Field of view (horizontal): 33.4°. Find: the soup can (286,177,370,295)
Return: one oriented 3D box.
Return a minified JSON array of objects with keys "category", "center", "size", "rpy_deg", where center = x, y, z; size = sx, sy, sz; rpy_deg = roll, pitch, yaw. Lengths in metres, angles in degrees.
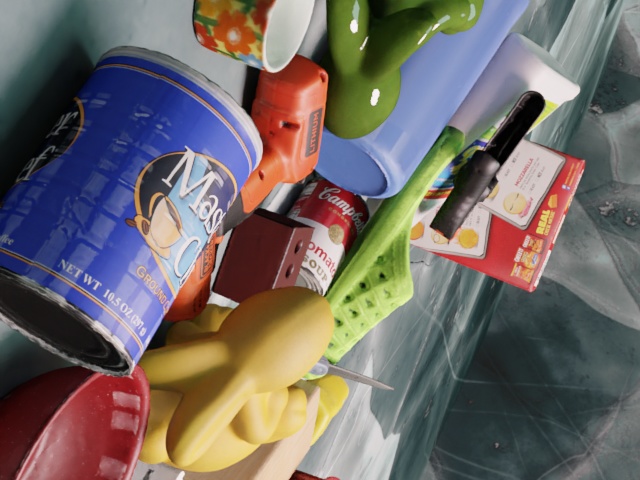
[{"category":"soup can","center":[-0.006,0.001,0.973],"size":[0.102,0.068,0.068],"rpy_deg":[-59,162,-33]}]

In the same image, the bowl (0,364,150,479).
[{"category":"bowl","center":[-0.168,0.138,0.642],"size":[0.162,0.055,0.162],"rpy_deg":[-58,161,-33]}]

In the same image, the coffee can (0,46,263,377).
[{"category":"coffee can","center":[-0.107,-0.015,0.556],"size":[0.140,0.103,0.103],"rpy_deg":[-61,163,-24]}]

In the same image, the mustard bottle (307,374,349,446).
[{"category":"mustard bottle","center":[-0.015,0.186,1.175],"size":[0.096,0.058,0.191],"rpy_deg":[-41,175,12]}]

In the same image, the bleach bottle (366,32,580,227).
[{"category":"bleach bottle","center":[0.134,-0.088,1.057],"size":[0.251,0.068,0.102],"rpy_deg":[-46,151,22]}]

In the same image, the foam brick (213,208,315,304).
[{"category":"foam brick","center":[-0.047,0.017,0.891],"size":[0.078,0.051,0.053],"rpy_deg":[-70,164,7]}]

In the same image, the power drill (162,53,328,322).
[{"category":"power drill","center":[-0.062,-0.057,0.740],"size":[0.187,0.057,0.184],"rpy_deg":[-50,160,-42]}]

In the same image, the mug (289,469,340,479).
[{"category":"mug","center":[-0.027,0.266,1.033],"size":[0.117,0.082,0.093],"rpy_deg":[42,64,-55]}]

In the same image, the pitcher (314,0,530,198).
[{"category":"pitcher","center":[0.080,-0.154,0.955],"size":[0.149,0.145,0.242],"rpy_deg":[42,66,-25]}]

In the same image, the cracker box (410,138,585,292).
[{"category":"cracker box","center":[0.181,-0.053,1.258],"size":[0.164,0.214,0.072],"rpy_deg":[-69,166,3]}]

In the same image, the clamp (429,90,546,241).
[{"category":"clamp","center":[0.151,-0.064,0.991],"size":[0.120,0.039,0.172],"rpy_deg":[-42,171,-30]}]

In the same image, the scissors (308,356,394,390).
[{"category":"scissors","center":[-0.023,0.115,0.950],"size":[0.201,0.096,0.016],"rpy_deg":[39,35,-47]}]

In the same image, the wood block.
[{"category":"wood block","center":[-0.087,0.205,0.936],"size":[0.205,0.091,0.090],"rpy_deg":[-51,157,-48]}]
